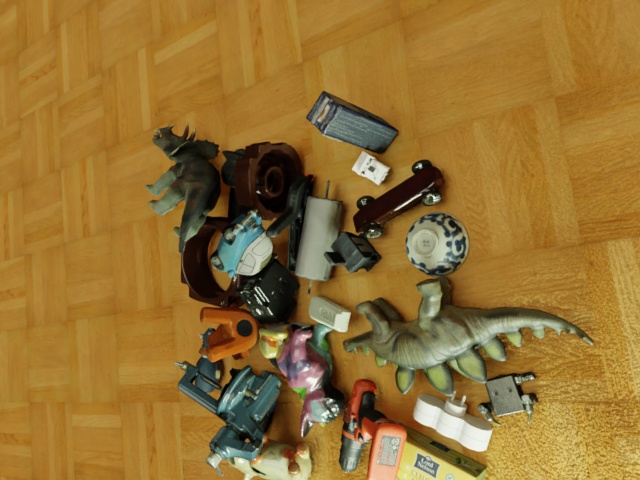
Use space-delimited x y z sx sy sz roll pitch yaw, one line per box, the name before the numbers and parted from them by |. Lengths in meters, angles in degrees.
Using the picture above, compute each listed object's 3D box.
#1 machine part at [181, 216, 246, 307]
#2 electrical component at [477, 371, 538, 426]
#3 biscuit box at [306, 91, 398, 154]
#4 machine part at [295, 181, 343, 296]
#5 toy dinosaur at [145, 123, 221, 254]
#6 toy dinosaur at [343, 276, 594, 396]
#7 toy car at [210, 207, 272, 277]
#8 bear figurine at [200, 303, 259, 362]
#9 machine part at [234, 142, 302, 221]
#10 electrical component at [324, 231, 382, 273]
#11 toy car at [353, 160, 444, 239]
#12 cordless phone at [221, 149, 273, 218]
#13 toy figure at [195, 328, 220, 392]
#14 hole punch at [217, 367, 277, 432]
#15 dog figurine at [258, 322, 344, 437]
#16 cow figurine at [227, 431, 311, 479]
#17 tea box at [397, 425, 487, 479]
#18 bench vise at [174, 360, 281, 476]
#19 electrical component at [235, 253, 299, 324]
machine part | -0.235 0.049 1.261 0.202 0.087 0.200 10 99 36
electrical component | 0.315 0.267 0.902 0.102 0.045 0.078 -18 78 32
biscuit box | 0.065 -0.215 1.010 0.059 0.202 0.062 48 114 30
machine part | -0.002 -0.003 1.121 0.079 0.079 0.243 12 95 35
toy dinosaur | -0.291 -0.128 1.233 0.192 0.131 0.405 -45 44 6
toy dinosaur | 0.216 0.165 0.948 0.472 0.105 0.198 -24 81 41
toy car | -0.147 0.015 1.090 0.103 0.109 0.161 38 138 2
bear figurine | -0.213 0.210 1.192 0.196 0.132 0.120 -33 66 59
machine part | -0.109 -0.125 1.146 0.056 0.179 0.179 3 89 38
electrical component | 0.059 0.023 1.051 0.047 0.119 0.075 -48 60 23
toy car | 0.150 -0.073 1.034 0.202 0.053 0.089 -34 54 30
cordless phone | -0.168 -0.114 1.255 0.147 0.088 0.184 18 109 33
toy figure | -0.270 0.287 1.299 0.058 0.064 0.154 176 103 -75
hole punch | -0.158 0.369 1.211 0.142 0.092 0.116 24 76 36
dog figurine | -0.038 0.284 1.112 0.192 0.108 0.219 -5 86 34
cow figurine | -0.111 0.473 1.152 0.195 0.085 0.127 4 131 20
tea box | 0.198 0.416 0.960 0.170 0.068 0.098 16 96 35
bench vise | -0.204 0.338 1.109 0.241 0.128 0.223 29 66 13
electrical component | -0.104 0.113 1.149 0.058 0.134 0.115 -7 39 37
